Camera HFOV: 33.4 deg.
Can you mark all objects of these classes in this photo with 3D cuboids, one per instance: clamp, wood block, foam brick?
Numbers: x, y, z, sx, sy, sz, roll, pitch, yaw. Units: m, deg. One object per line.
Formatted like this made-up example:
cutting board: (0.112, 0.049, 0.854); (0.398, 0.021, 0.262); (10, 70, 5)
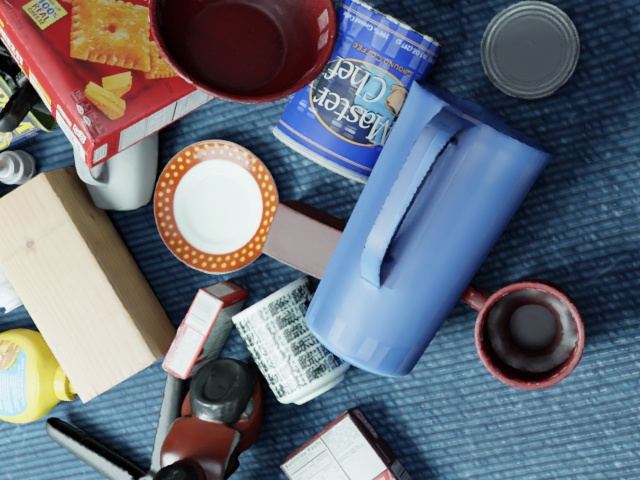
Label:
clamp: (-0.164, 0.235, 1.076); (0.165, 0.036, 0.210); (-32, 87, 15)
wood block: (-0.233, 0.040, 1.039); (0.091, 0.090, 0.206); (-30, 92, 11)
clamp: (-0.284, -0.162, 1.005); (0.039, 0.171, 0.120); (-26, 94, 17)
foam brick: (-0.007, 0.001, 1.006); (0.078, 0.051, 0.053); (25, 102, 13)

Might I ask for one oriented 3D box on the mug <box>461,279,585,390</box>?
mug: (0.177, 0.073, 0.945); (0.117, 0.081, 0.093); (29, 101, 11)

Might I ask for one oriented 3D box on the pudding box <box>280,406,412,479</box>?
pudding box: (0.031, 0.231, 1.022); (0.090, 0.039, 0.113); (-39, 82, 15)

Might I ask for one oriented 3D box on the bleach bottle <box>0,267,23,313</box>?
bleach bottle: (-0.370, -0.041, 1.090); (0.068, 0.103, 0.251); (-29, 94, -17)

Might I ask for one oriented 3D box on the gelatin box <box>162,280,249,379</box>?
gelatin box: (-0.110, 0.086, 1.031); (0.030, 0.073, 0.089); (30, 102, 12)

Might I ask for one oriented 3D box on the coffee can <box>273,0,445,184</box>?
coffee can: (0.034, -0.135, 0.957); (0.103, 0.102, 0.140); (30, 101, 11)

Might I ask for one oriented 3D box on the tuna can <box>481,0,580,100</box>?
tuna can: (0.187, -0.168, 0.948); (0.086, 0.033, 0.086); (1, 95, 16)

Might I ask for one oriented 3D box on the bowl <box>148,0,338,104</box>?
bowl: (-0.068, -0.181, 0.920); (0.162, 0.055, 0.162); (4, 71, -11)

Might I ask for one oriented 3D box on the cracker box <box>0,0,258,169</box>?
cracker box: (-0.163, -0.190, 0.971); (0.213, 0.072, 0.164); (-33, 85, -19)

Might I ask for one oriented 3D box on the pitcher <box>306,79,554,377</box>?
pitcher: (0.081, -0.006, 0.915); (0.149, 0.145, 0.243); (21, 105, -26)

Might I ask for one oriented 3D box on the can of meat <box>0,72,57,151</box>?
can of meat: (-0.324, -0.140, 1.063); (0.084, 0.057, 0.102); (-20, 129, 19)

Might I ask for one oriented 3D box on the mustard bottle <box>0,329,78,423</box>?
mustard bottle: (-0.322, 0.139, 1.101); (0.192, 0.058, 0.096); (3, 96, 15)
